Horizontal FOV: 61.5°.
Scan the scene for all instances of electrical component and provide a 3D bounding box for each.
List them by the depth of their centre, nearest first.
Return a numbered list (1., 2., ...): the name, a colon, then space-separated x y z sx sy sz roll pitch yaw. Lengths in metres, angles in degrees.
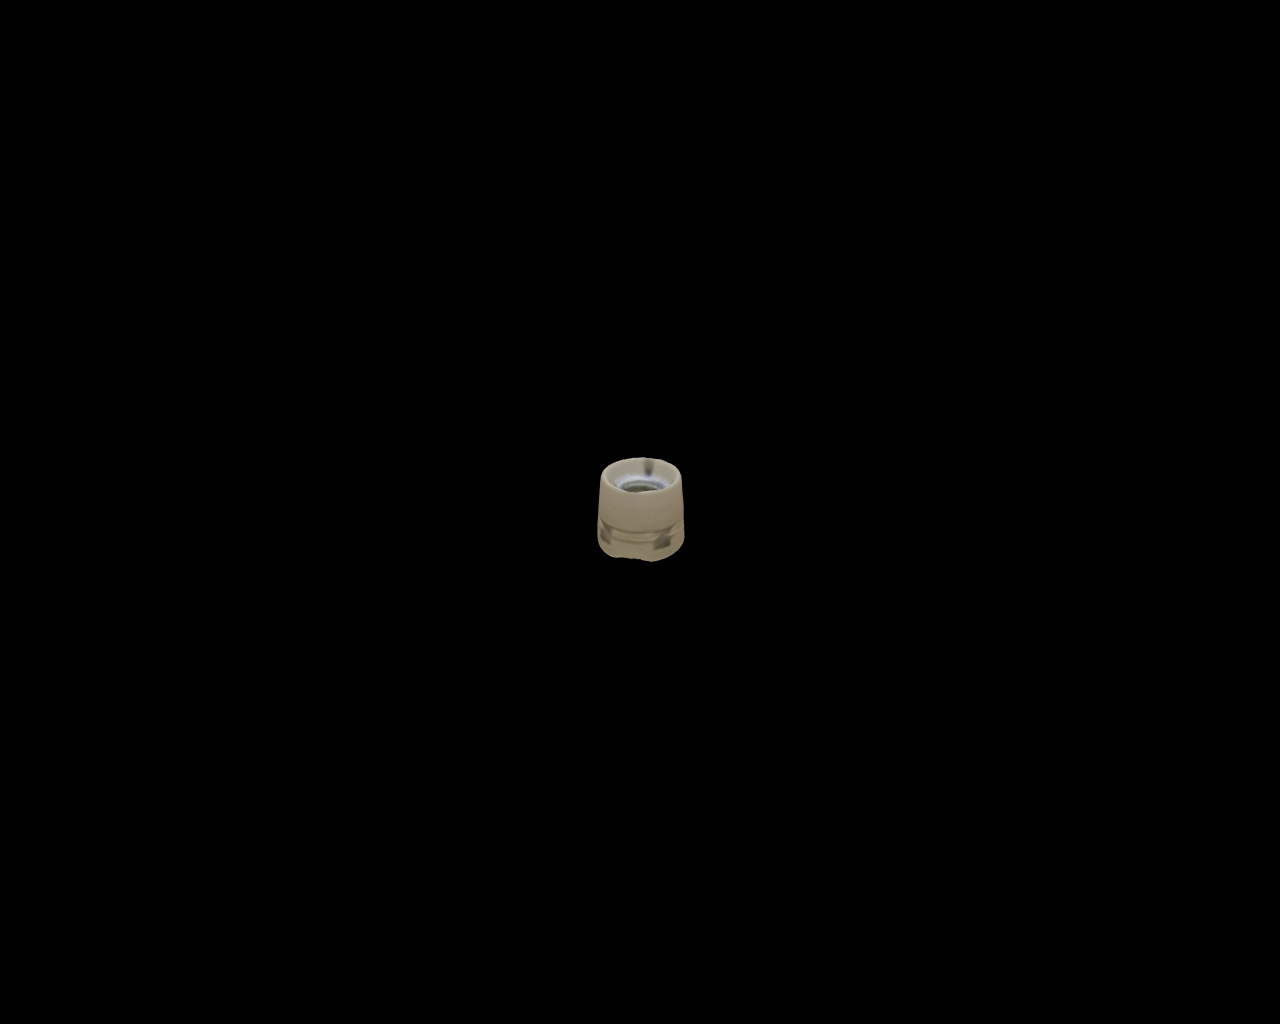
1. electrical component: 0.001 -0.003 0.650 0.055 0.047 0.055 0 29 0
